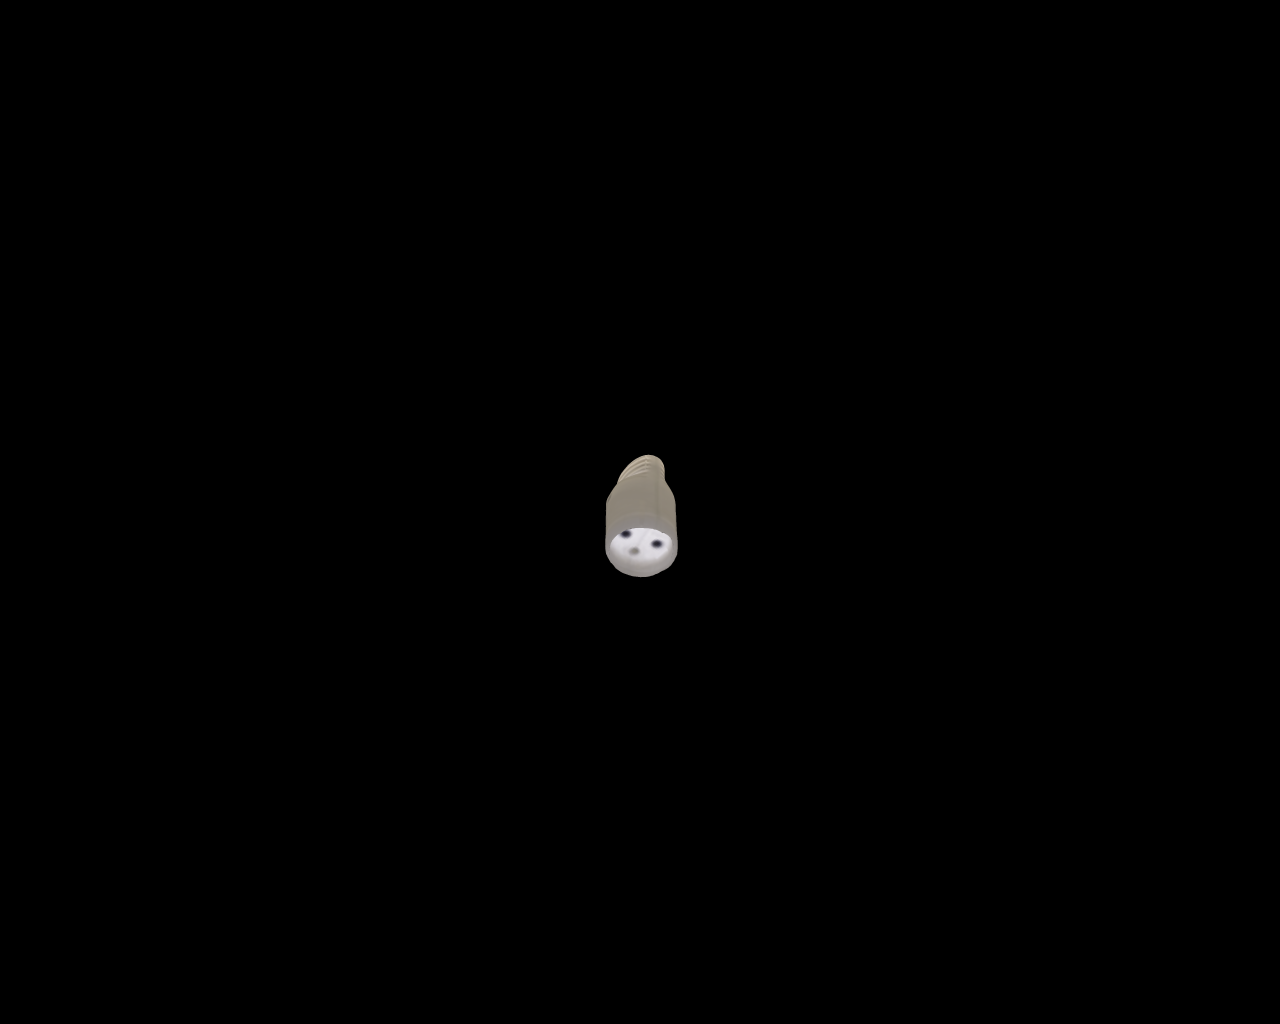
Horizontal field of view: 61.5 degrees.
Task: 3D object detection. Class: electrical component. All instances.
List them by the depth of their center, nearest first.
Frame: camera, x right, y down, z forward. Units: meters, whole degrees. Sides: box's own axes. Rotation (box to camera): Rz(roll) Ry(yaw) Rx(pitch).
[{"bbox_3d":[0.001,-0.003,0.650,0.043,0.043,0.081,0,41,0],"label":"electrical component"}]
